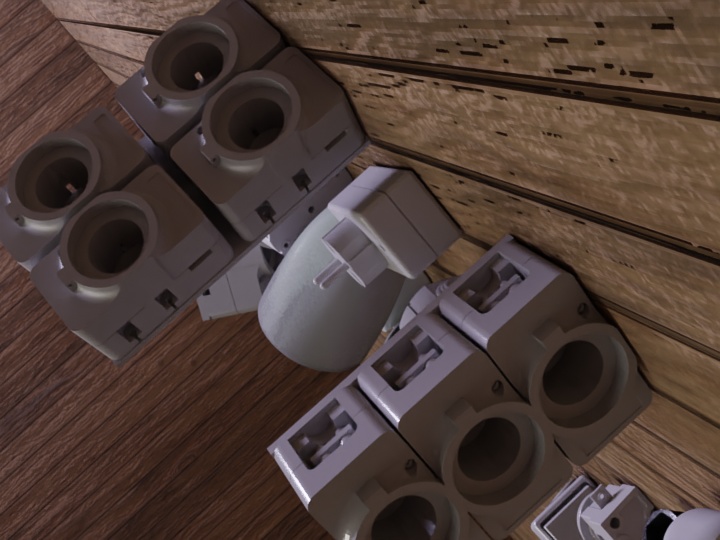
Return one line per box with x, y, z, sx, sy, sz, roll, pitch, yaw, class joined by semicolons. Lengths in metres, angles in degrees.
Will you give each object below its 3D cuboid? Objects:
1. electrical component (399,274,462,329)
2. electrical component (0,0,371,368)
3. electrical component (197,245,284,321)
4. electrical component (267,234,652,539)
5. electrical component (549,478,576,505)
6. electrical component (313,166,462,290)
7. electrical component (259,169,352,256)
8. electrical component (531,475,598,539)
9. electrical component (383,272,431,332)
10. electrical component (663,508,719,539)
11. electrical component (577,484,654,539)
0.062;0.041;0.557;0.080;0.080;0.051;50;179;-22;electrical component
-0.103;-0.054;0.590;0.105;0.186;0.060;45;174;26;electrical component
-0.079;-0.027;0.856;0.150;0.062;0.089;-40;-64;-69;electrical component
0.049;0.071;0.489;0.089;0.150;0.062;51;175;-29;electrical component
0.194;0.213;0.945;0.046;0.040;0.040;40;172;21;electrical component
0.004;-0.016;0.608;0.047;0.076;0.083;49;174;-15;electrical component
-0.046;-0.049;0.754;0.051;0.080;0.080;31;163;53;electrical component
0.195;0.224;0.886;0.096;0.062;0.061;46;174;16;electrical component
0.000;0.000;0.830;0.108;0.060;0.108;47;174;6;electrical component
0.190;0.152;0.518;0.079;0.043;0.077;47;174;7;electrical component
0.182;0.177;0.752;0.066;0.048;0.055;48;167;-4;electrical component
